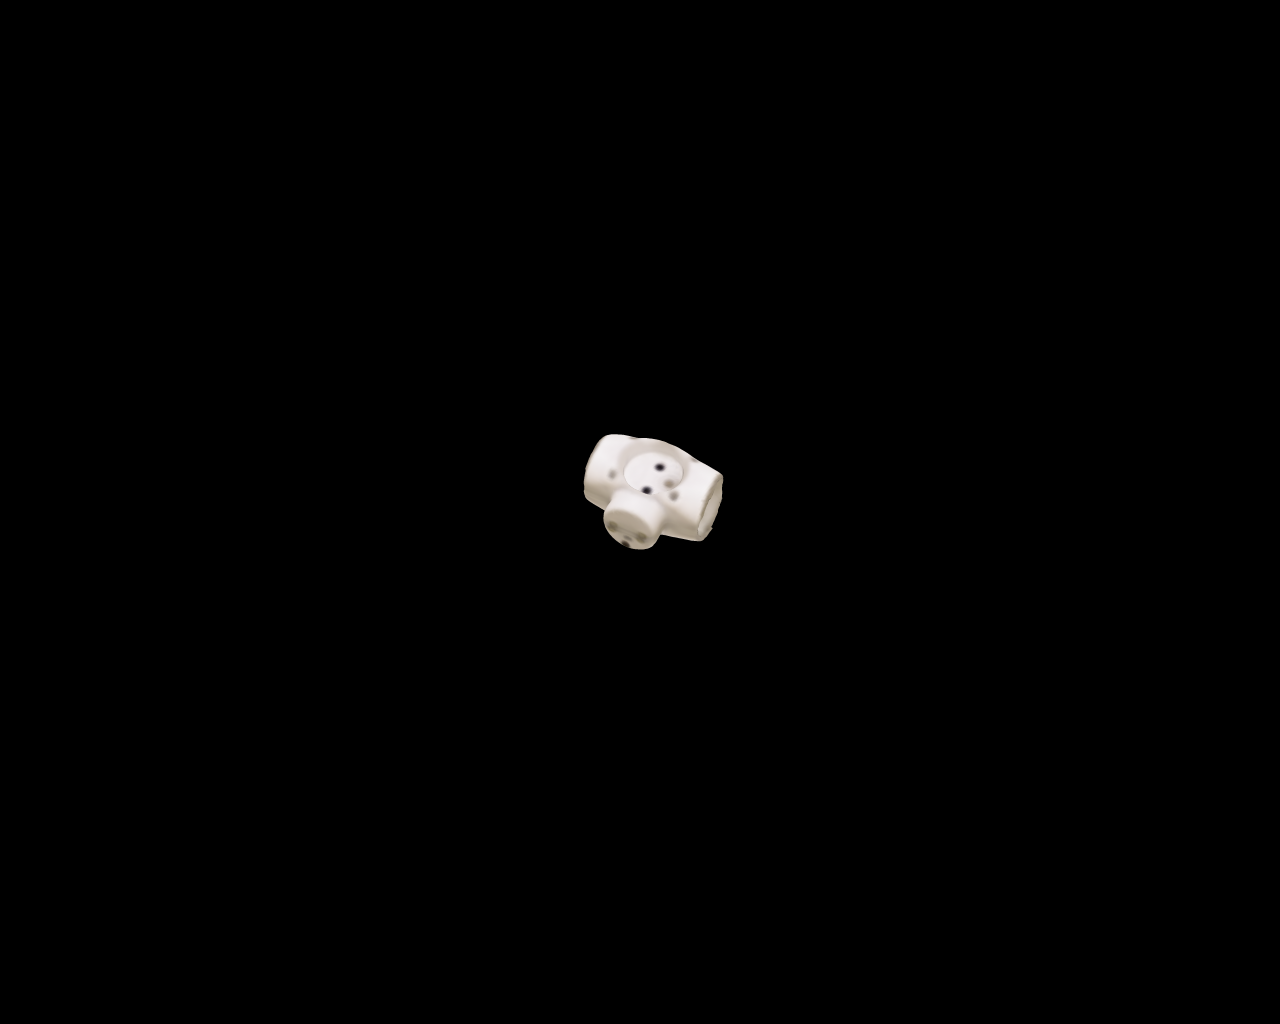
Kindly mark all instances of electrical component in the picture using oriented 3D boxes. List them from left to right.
[{"bbox_3d":[0.001,-0.003,0.650,0.077,0.079,0.044,21,-34,15],"label":"electrical component"}]
